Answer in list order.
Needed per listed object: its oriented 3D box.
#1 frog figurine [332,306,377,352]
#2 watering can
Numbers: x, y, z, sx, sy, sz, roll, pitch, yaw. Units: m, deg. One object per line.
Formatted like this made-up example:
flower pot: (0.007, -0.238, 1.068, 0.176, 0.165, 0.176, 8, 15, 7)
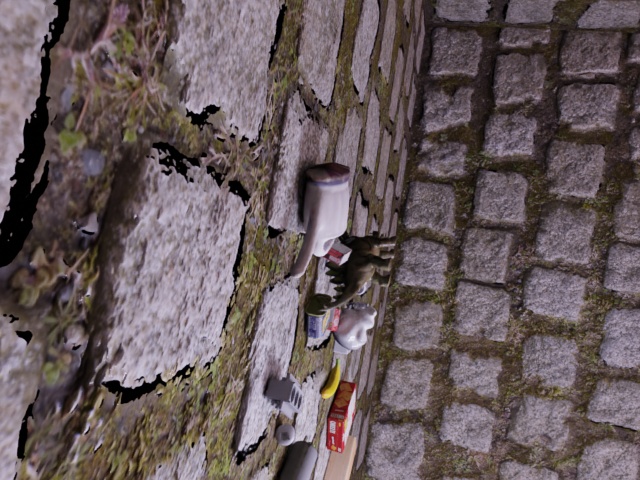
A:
frog figurine: (0.124, 0.293, 1.759, 0.158, 0.140, 0.121, -39, -43, 19)
watering can: (0.004, -0.060, 1.198, 0.104, 0.221, 0.353, 7, 20, 14)
